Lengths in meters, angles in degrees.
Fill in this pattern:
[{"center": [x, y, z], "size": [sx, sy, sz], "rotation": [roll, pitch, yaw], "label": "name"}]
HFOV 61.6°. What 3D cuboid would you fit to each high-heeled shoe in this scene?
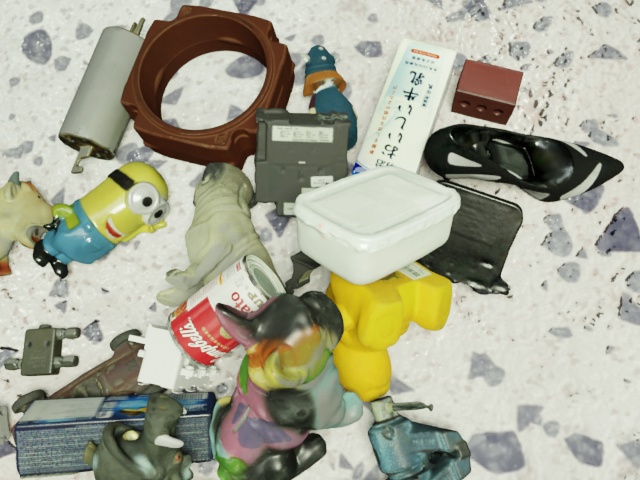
[{"center": [0.246, -0.103, 0.628], "size": [0.249, 0.145, 0.086], "rotation": [-4, 75, 6], "label": "high-heeled shoe"}]

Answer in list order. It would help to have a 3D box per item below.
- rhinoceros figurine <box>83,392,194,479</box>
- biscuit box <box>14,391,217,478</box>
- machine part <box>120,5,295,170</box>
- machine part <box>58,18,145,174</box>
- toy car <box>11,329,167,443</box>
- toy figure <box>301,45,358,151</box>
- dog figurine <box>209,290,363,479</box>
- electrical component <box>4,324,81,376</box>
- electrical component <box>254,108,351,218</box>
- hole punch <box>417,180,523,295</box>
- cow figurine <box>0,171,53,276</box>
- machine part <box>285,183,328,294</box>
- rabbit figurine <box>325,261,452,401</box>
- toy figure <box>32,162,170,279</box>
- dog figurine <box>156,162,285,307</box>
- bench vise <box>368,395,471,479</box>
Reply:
[{"center": [-0.185, 0.243, 0.534], "size": [0.112, 0.073, 0.190], "rotation": [12, 102, -12], "label": "rhinoceros figurine"}, {"center": [-0.216, 0.210, 0.591], "size": [0.203, 0.059, 0.062], "rotation": [0, 101, -10], "label": "biscuit box"}, {"center": [-0.147, -0.206, 0.725], "size": [0.202, 0.087, 0.201], "rotation": [14, 76, 10], "label": "machine part"}, {"center": [-0.292, -0.201, 0.741], "size": [0.079, 0.079, 0.243], "rotation": [13, 77, 9], "label": "machine part"}, {"center": [-0.278, 0.188, 0.642], "size": [0.202, 0.053, 0.089], "rotation": [-31, 77, -5], "label": "toy car"}, {"center": [0.009, -0.191, 0.721], "size": [0.058, 0.064, 0.154], "rotation": [-31, 64, 35], "label": "toy figure"}, {"center": [-0.049, 0.138, 0.495], "size": [0.191, 0.219, 0.109], "rotation": [-41, 59, -8], "label": "dog figurine"}, {"center": [-0.350, 0.138, 0.677], "size": [0.094, 0.021, 0.063], "rotation": [-5, 73, 5], "label": "electrical component"}, {"center": [-0.024, -0.091, 0.660], "size": [0.115, 0.134, 0.058], "rotation": [3, 29, -5], "label": "electrical component"}, {"center": [0.172, -0.009, 0.649], "size": [0.142, 0.092, 0.115], "rotation": [21, 106, 7], "label": "hole punch"}, {"center": [-0.439, -0.016, 0.694], "size": [0.195, 0.085, 0.127], "rotation": [-7, 84, -10], "label": "cow figurine"}, {"center": [-0.001, -0.002, 0.639], "size": [0.039, 0.084, 0.138], "rotation": [29, 101, 14], "label": "machine part"}, {"center": [0.043, 0.098, 0.595], "size": [0.163, 0.173, 0.122], "rotation": [25, 34, 36], "label": "rabbit figurine"}, {"center": [-0.279, -0.031, 0.688], "size": [0.180, 0.082, 0.089], "rotation": [-34, 77, -3], "label": "toy figure"}, {"center": [-0.092, 0.007, 0.661], "size": [0.172, 0.121, 0.190], "rotation": [33, 57, -21], "label": "dog figurine"}, {"center": [0.049, 0.283, 0.540], "size": [0.241, 0.129, 0.223], "rotation": [-15, 89, -16], "label": "bench vise"}]
